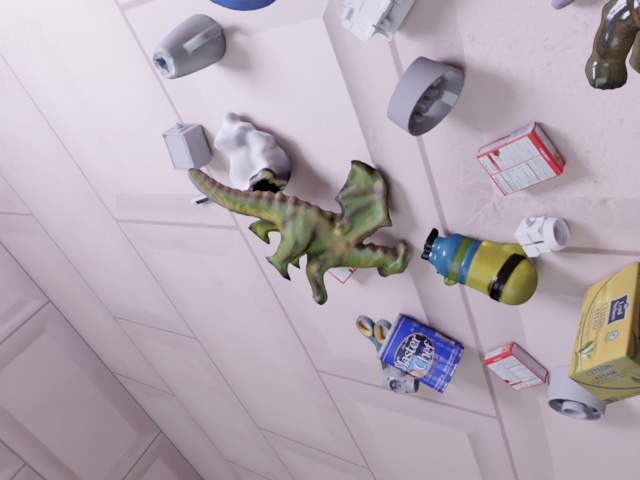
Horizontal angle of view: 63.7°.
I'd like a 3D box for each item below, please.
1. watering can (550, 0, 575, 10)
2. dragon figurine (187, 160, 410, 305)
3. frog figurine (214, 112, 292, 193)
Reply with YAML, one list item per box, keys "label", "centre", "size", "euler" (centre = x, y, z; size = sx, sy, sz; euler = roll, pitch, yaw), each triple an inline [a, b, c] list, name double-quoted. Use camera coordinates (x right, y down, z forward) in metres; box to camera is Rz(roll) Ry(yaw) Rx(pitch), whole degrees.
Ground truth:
- label: "watering can"
  centre: [0.351, -0.267, 0.392]
  size: [0.226, 0.105, 0.341]
  euler: [49, 153, 12]
- label: "dragon figurine"
  centre: [0.003, -0.044, 0.873]
  size: [0.241, 0.125, 0.405]
  euler: [-40, 116, 14]
- label: "frog figurine"
  centre: [-0.126, -0.151, 0.932]
  size: [0.162, 0.123, 0.134]
  euler: [68, 152, 22]
